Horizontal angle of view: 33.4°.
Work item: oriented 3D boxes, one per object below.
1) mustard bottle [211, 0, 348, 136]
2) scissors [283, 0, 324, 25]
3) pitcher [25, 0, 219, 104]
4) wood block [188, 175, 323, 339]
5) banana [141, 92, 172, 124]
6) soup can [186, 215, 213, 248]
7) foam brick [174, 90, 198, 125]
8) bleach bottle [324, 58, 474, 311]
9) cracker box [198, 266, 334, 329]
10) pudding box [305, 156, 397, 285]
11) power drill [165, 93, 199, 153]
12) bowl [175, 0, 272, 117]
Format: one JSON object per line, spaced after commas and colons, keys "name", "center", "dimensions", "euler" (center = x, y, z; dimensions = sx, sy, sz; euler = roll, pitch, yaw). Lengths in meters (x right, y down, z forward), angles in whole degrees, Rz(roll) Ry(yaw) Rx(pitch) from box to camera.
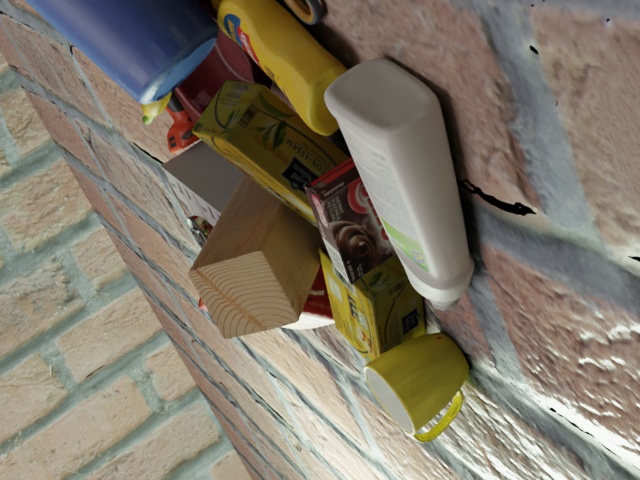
{"name": "mustard bottle", "center": [-0.043, -0.186, 0.992], "dimensions": [0.192, 0.058, 0.096], "euler": [50, 176, 25]}
{"name": "scissors", "center": [-0.051, -0.250, 0.970], "dimensions": [0.202, 0.016, 0.096], "euler": [36, 156, 56]}
{"name": "pitcher", "center": [-0.214, -0.251, 1.033], "dimensions": [0.243, 0.149, 0.145], "euler": [45, 144, -2]}
{"name": "wood block", "center": [-0.056, 0.005, 1.151], "dimensions": [0.091, 0.090, 0.206], "euler": [64, -156, -24]}
{"name": "banana", "center": [-0.181, -0.223, 1.198], "dimensions": [0.070, 0.037, 0.198], "euler": [29, 112, 55]}
{"name": "soup can", "center": [-0.123, -0.028, 1.471], "dimensions": [0.068, 0.102, 0.068], "euler": [51, 164, 20]}
{"name": "foam brick", "center": [-0.120, -0.173, 1.218], "dimensions": [0.053, 0.078, 0.051], "euler": [57, 163, -4]}
{"name": "bleach bottle", "center": [0.081, -0.032, 0.927], "dimensions": [0.103, 0.068, 0.251], "euler": [43, 162, 43]}
{"name": "cracker box", "center": [-0.059, 0.065, 1.354], "dimensions": [0.214, 0.164, 0.072], "euler": [152, 129, -75]}
{"name": "pudding box", "center": [0.043, -0.026, 0.998], "dimensions": [0.039, 0.090, 0.113], "euler": [44, 161, 42]}
{"name": "power drill", "center": [-0.220, -0.209, 1.426], "dimensions": [0.187, 0.057, 0.185], "euler": [58, 164, -10]}
{"name": "bowl", "center": [-0.101, -0.192, 1.123], "dimensions": [0.162, 0.055, 0.162], "euler": [34, 145, 28]}
